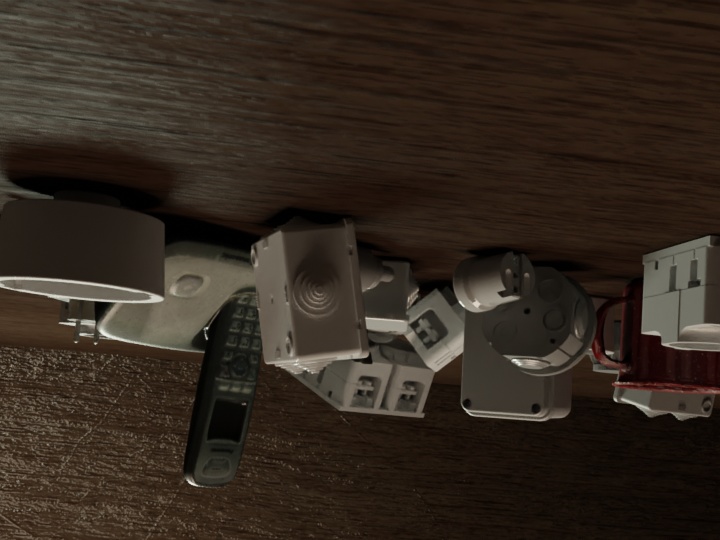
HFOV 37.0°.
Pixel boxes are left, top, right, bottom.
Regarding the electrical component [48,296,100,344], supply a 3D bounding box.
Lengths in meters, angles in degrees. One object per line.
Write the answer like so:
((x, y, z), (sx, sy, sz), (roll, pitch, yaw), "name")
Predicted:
((-0.240, 0.027, 0.960), (0.066, 0.076, 0.047), (3, 172, 11), "electrical component")

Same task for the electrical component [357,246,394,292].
((0.000, 0.000, 0.781), (0.061, 0.035, 0.035), (9, 171, -44), "electrical component")

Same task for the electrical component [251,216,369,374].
((-0.035, 0.017, 0.701), (0.048, 0.099, 0.100), (-6, 176, -20), "electrical component")

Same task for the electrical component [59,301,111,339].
((-0.211, 0.047, 1.139), (0.105, 0.060, 0.186), (-1, 170, 36), "electrical component")

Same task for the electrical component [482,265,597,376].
((0.132, 0.036, 0.800), (0.080, 0.080, 0.051), (1, 166, 27), "electrical component")

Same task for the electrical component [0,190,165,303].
((-0.173, -0.017, 0.671), (0.108, 0.060, 0.108), (5, 172, 1), "electrical component")

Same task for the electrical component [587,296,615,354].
((0.201, 0.049, 0.962), (0.055, 0.047, 0.055), (5, 172, 1), "electrical component")

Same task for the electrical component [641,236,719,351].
((0.269, 0.023, 0.689), (0.150, 0.061, 0.089), (6, 172, -11), "electrical component")

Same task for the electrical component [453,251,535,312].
((0.096, 0.007, 0.762), (0.040, 0.040, 0.046), (11, 164, -35), "electrical component")

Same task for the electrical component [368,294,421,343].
((0.026, 0.044, 1.036), (0.066, 0.048, 0.055), (8, 164, -22), "electrical component")

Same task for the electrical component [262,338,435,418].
((-0.020, 0.084, 1.110), (0.105, 0.060, 0.186), (11, -169, -37), "electrical component")

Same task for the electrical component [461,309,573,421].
((0.127, 0.063, 0.870), (0.078, 0.113, 0.057), (0, 174, 31), "electrical component")

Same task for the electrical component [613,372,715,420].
((0.299, 0.092, 1.030), (0.100, 0.099, 0.048), (9, -177, -30), "electrical component")

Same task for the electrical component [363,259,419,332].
((-0.004, 0.018, 0.859), (0.100, 0.048, 0.099), (4, 172, 2), "electrical component")

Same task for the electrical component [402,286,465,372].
((0.072, 0.052, 0.960), (0.056, 0.050, 0.089), (-37, 167, 2), "electrical component")
